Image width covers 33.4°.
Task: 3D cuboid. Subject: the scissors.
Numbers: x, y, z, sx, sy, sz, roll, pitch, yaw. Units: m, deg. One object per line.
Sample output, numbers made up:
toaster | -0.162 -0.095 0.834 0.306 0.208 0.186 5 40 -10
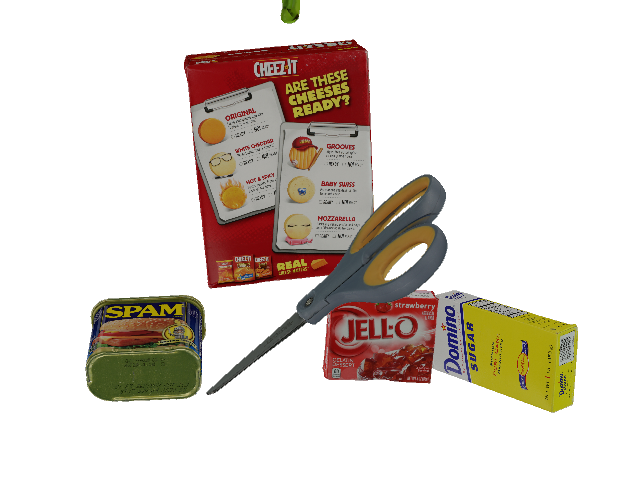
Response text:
scissors | 0.006 0.042 0.640 0.016 0.202 0.096 40 7 -24

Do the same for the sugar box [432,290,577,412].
sugar box | 0.202 0.121 1.196 0.048 0.093 0.177 -11 18 -43

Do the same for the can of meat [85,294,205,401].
can of meat | -0.151 0.094 0.928 0.102 0.057 0.084 -2 28 -4

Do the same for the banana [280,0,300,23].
banana | -0.080 -0.188 0.673 0.198 0.069 0.037 20 -34 30

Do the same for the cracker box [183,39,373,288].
cracker box | -0.035 -0.072 0.999 0.164 0.214 0.072 -6 20 -6

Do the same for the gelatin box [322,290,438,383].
gelatin box | 0.049 0.077 0.876 0.089 0.073 0.030 3 13 -5
